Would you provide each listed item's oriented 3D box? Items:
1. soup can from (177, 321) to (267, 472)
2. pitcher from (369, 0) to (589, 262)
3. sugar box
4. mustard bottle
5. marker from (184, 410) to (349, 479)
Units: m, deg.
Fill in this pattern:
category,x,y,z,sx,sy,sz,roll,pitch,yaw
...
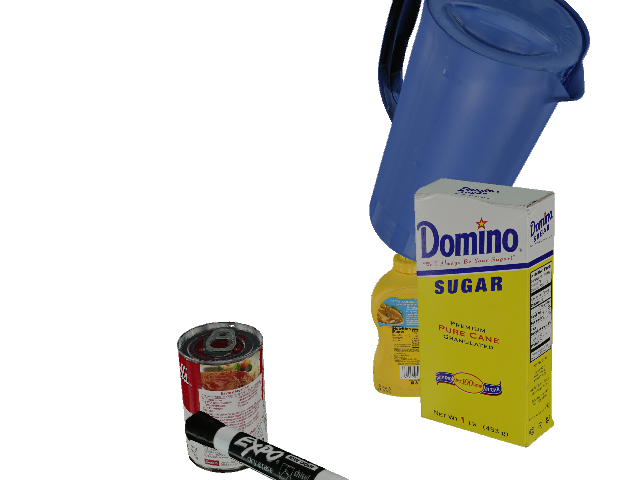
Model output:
category,x,y,z,sx,sy,sz,roll,pitch,yaw
soup can,-0.077,0.125,0.857,0.068,0.102,0.068,-2,22,1
pitcher,0.114,-0.102,0.907,0.145,0.149,0.243,11,-46,-7
sugar box,0.115,0.049,0.753,0.093,0.176,0.048,9,23,38
mustard bottle,0.107,0.088,1.252,0.096,0.192,0.058,-1,23,5
marker,-0.034,0.125,0.619,0.121,0.020,0.020,16,10,38
